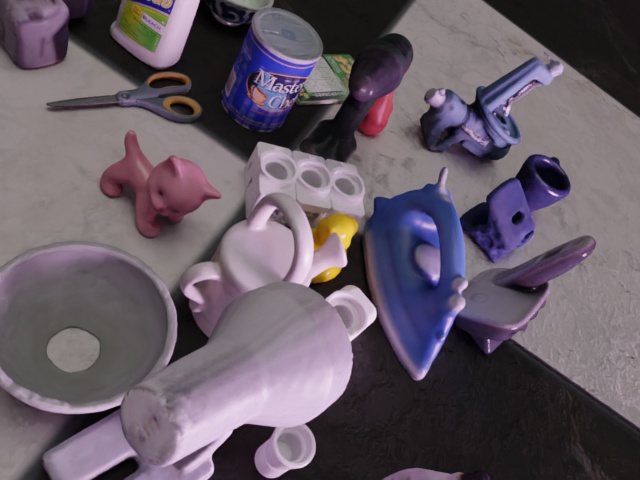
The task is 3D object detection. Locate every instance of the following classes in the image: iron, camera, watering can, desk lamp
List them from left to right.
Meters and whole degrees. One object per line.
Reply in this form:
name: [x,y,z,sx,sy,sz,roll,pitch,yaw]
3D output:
camera: [-0.351,-0.310,0.725,0.137,0.100,0.143,-29,75,-41]
desk lamp: [-0.096,0.140,0.467,0.204,0.213,0.118,-26,73,-41]
watering can: [-0.053,0.024,0.592,0.101,0.193,0.173,49,47,10]
iron: [0.143,0.034,0.739,0.119,0.141,0.258,12,52,-23]

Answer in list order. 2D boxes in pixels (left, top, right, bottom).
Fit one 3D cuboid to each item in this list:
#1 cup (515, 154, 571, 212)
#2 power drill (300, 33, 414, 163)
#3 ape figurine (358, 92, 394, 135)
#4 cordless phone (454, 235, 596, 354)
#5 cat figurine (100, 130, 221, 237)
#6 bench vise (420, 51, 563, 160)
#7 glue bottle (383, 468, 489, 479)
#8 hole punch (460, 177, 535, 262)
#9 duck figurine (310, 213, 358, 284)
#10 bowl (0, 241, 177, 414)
cup: [0.376,-0.095,1.008,0.091,0.094,0.118,40,46,1]
power drill: [0.055,-0.195,0.810,0.075,0.208,0.230,35,46,-3]
ape figurine: [0.092,-0.224,0.934,0.078,0.092,0.076,9,53,-26]
cordless phone: [0.274,0.060,0.769,0.094,0.184,0.148,47,47,8]
cat figurine: [-0.176,-0.067,0.639,0.128,0.117,0.067,45,47,6]
bench vise: [0.288,-0.224,0.963,0.208,0.219,0.121,-6,61,-34]
glue bottle: [0.100,0.244,0.536,0.037,0.173,0.078,36,46,-2]
hole punch: [0.299,-0.035,0.919,0.109,0.091,0.101,-31,76,-42]
duck figurine: [0.007,0.003,0.719,0.105,0.086,0.077,-29,75,-42]
bowl: [-0.221,0.088,0.527,0.168,0.074,0.167,16,50,-20]
